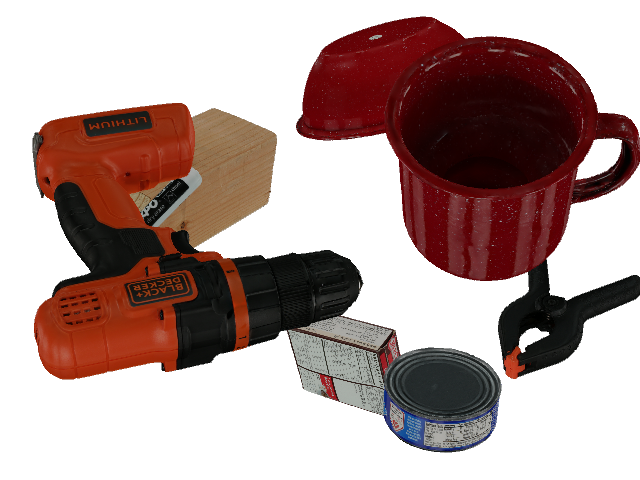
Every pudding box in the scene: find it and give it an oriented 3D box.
[{"bbox_3d":[0.027,0.119,1.054,0.114,0.090,0.039,11,40,32],"label":"pudding box"}]

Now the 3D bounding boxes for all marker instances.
[{"bbox_3d":[-0.134,-0.014,0.819,0.020,0.020,0.121,0,40,45],"label":"marker"}]

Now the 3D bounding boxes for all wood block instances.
[{"bbox_3d":[-0.142,-0.055,1.094,0.090,0.091,0.205,24,33,24],"label":"wood block"}]

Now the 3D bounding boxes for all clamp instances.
[{"bbox_3d":[0.220,0.064,1.043,0.171,0.039,0.120,-35,43,-29],"label":"clamp"}]

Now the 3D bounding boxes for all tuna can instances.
[{"bbox_3d":[0.089,0.117,0.787,0.086,0.034,0.086,0,30,0],"label":"tuna can"}]

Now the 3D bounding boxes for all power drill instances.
[{"bbox_3d":[-0.087,-0.007,0.636,0.184,0.057,0.188,-10,44,-19],"label":"power drill"}]

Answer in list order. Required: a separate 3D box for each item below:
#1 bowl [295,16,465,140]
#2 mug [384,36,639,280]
[{"bbox_3d":[0.051,-0.132,0.822,0.162,0.055,0.162,-15,20,6],"label":"bowl"},{"bbox_3d":[0.090,-0.036,0.501,0.117,0.093,0.081,-7,-34,3],"label":"mug"}]
